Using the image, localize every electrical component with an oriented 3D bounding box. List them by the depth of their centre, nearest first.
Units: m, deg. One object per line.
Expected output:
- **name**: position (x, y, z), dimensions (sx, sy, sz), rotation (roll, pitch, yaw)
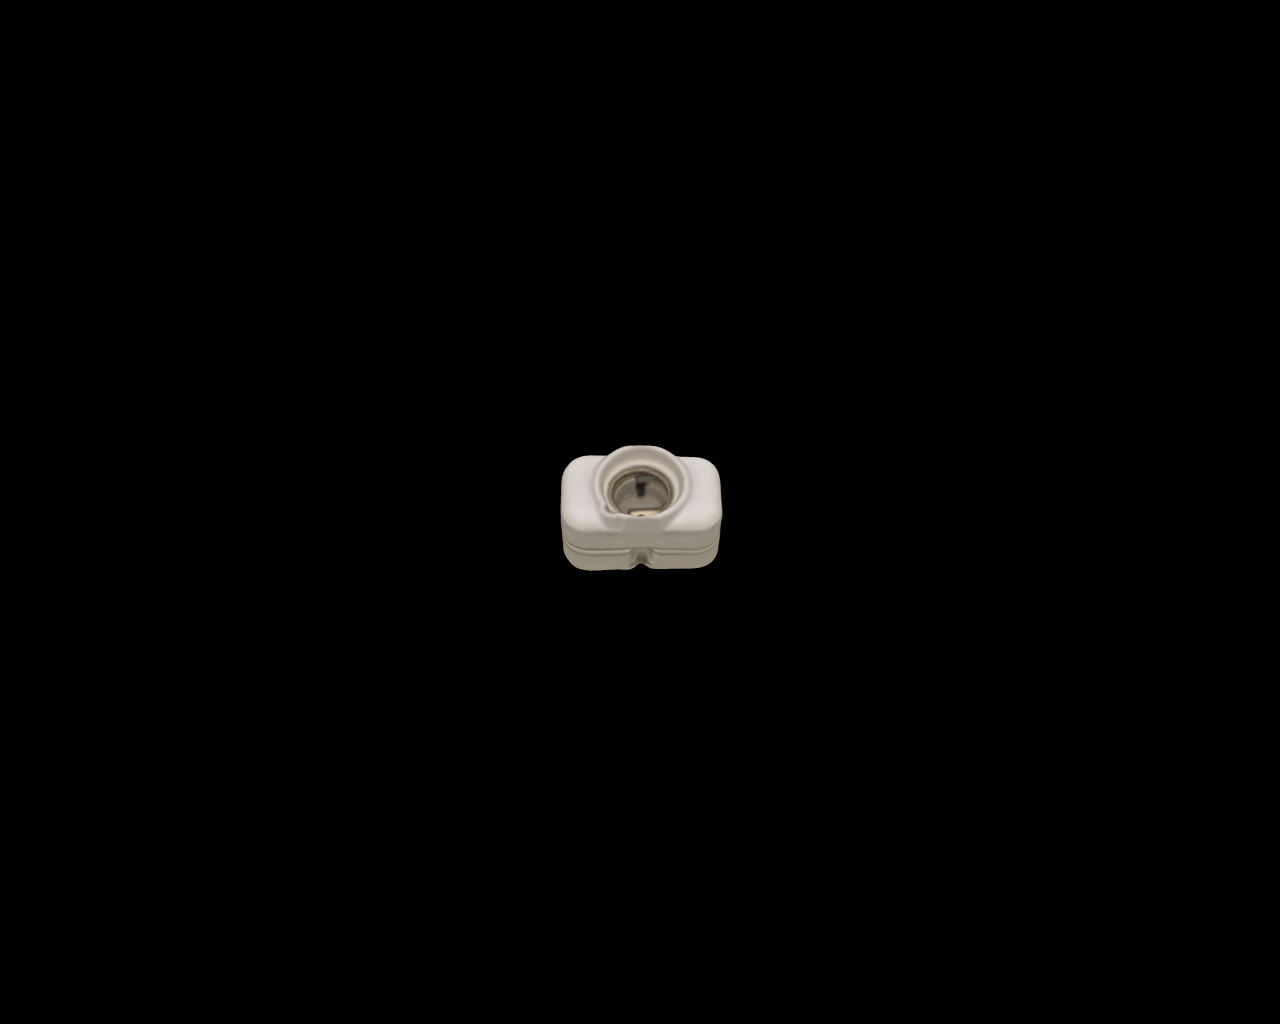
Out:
- **electrical component**: position (0.001, -0.003, 0.650), dimensions (0.095, 0.054, 0.059), rotation (0, -32, 0)
